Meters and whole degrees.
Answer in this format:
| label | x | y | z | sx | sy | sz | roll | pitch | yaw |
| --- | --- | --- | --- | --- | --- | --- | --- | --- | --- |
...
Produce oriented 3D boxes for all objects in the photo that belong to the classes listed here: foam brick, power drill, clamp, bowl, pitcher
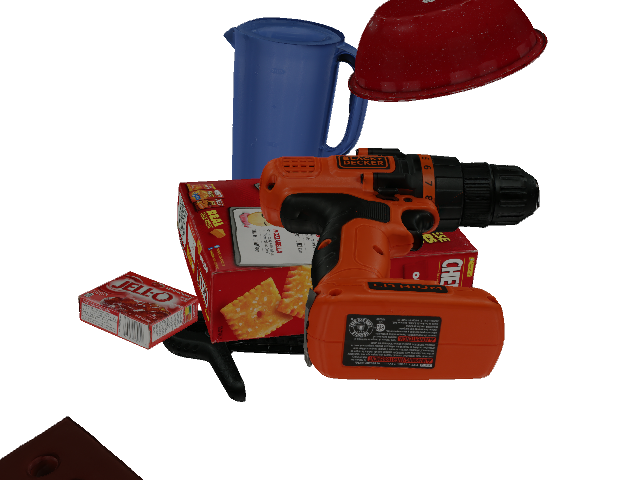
| label | x | y | z | sx | sy | sz | roll | pitch | yaw |
| --- | --- | --- | --- | --- | --- | --- | --- | --- | --- |
| foam brick | -0.108 | 0.129 | 0.481 | 0.078 | 0.051 | 0.052 | 28 | 46 | 36 |
| power drill | 0.056 | 0.006 | 0.641 | 0.184 | 0.057 | 0.187 | -1 | 31 | -3 |
| clamp | -0.121 | 0.125 | 1.260 | 0.210 | 0.036 | 0.164 | 15 | 24 | 25 |
| bowl | 0.094 | -0.165 | 0.844 | 0.162 | 0.055 | 0.162 | -14 | 24 | 6 |
| pitcher | -0.038 | -0.143 | 1.309 | 0.144 | 0.243 | 0.149 | -6 | 27 | -26 |

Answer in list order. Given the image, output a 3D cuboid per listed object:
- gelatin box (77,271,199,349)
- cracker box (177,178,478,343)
| label | x | y | z | sx | sy | sz | roll | pitch | yaw |
| --- | --- | --- | --- | --- | --- | --- | --- | --- | --- |
| gelatin box | -0.172 | 0.064 | 1.008 | 0.089 | 0.030 | 0.073 | 19 | 27 | 28 |
| cracker box | -0.002 | 0.009 | 0.887 | 0.213 | 0.072 | 0.164 | -4 | 28 | -16 |
